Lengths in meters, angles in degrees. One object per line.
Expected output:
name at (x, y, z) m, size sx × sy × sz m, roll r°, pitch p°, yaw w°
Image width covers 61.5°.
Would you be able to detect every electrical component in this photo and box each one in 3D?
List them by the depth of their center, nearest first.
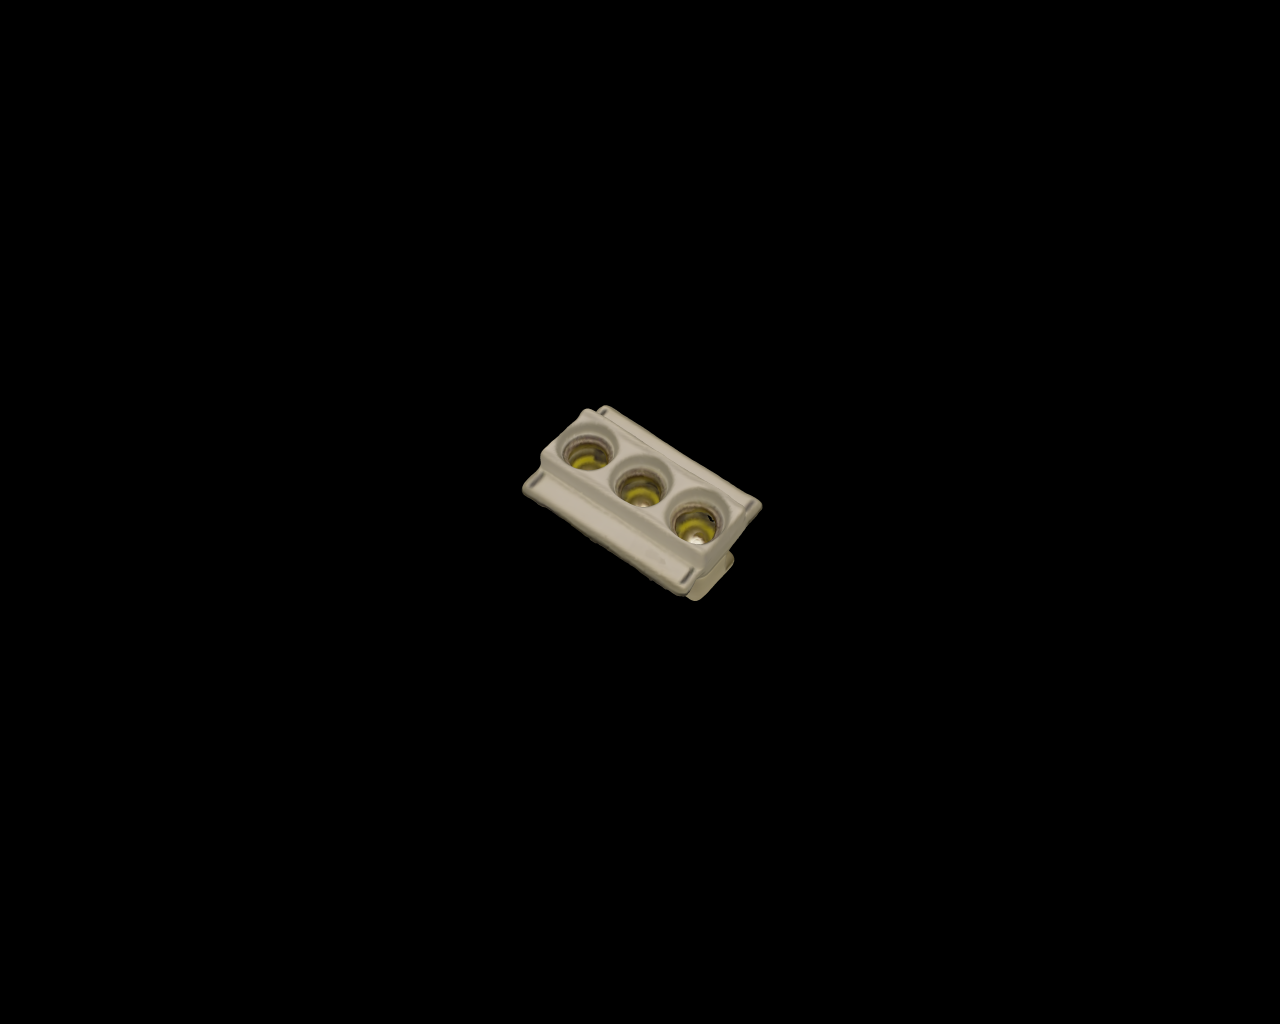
electrical component at (0.001, -0.003, 0.650) m, size 0.121 × 0.079 × 0.063 m, roll 33°, pitch -29°, yaw 21°
